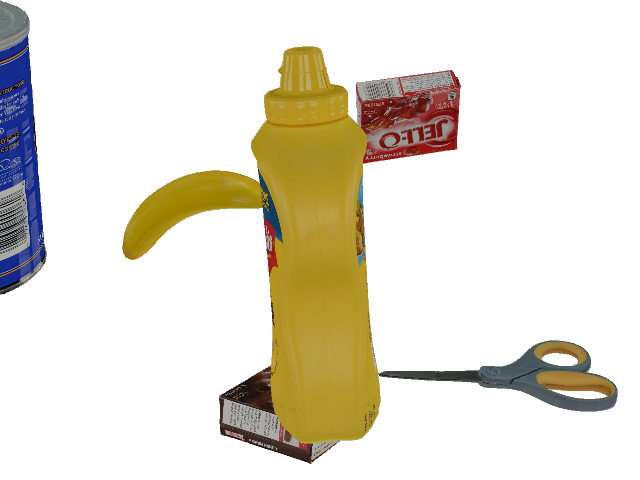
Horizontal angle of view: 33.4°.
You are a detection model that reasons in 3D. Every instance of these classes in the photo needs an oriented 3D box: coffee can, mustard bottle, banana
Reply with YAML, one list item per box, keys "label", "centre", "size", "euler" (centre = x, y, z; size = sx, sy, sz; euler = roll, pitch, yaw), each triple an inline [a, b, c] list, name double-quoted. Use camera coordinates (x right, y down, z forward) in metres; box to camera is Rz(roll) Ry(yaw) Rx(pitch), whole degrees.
- label: "coffee can"
  centre: [-0.204, -0.051, 0.574]
  size: [0.103, 0.140, 0.103]
  euler: [2, 27, -1]
- label: "mustard bottle"
  centre: [-0.002, -0.001, 0.542]
  size: [0.058, 0.192, 0.096]
  euler: [-4, 19, -1]
- label: "banana"
  centre: [-0.126, -0.028, 1.024]
  size: [0.198, 0.069, 0.037]
  euler: [-13, 18, 30]

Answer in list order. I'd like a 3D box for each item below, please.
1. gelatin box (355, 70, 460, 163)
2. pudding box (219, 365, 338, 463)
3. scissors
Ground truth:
- label: "gelatin box"
  centre: [0.077, -0.108, 0.939]
  size: [0.089, 0.030, 0.073]
  euler: [-8, -42, -3]
- label: "pudding box"
  centre: [-0.018, 0.138, 0.886]
  size: [0.090, 0.039, 0.113]
  euler: [11, 19, 27]
- label: "scissors"
  centre: [0.155, 0.108, 0.925]
  size: [0.202, 0.016, 0.096]
  euler: [10, 29, 6]
